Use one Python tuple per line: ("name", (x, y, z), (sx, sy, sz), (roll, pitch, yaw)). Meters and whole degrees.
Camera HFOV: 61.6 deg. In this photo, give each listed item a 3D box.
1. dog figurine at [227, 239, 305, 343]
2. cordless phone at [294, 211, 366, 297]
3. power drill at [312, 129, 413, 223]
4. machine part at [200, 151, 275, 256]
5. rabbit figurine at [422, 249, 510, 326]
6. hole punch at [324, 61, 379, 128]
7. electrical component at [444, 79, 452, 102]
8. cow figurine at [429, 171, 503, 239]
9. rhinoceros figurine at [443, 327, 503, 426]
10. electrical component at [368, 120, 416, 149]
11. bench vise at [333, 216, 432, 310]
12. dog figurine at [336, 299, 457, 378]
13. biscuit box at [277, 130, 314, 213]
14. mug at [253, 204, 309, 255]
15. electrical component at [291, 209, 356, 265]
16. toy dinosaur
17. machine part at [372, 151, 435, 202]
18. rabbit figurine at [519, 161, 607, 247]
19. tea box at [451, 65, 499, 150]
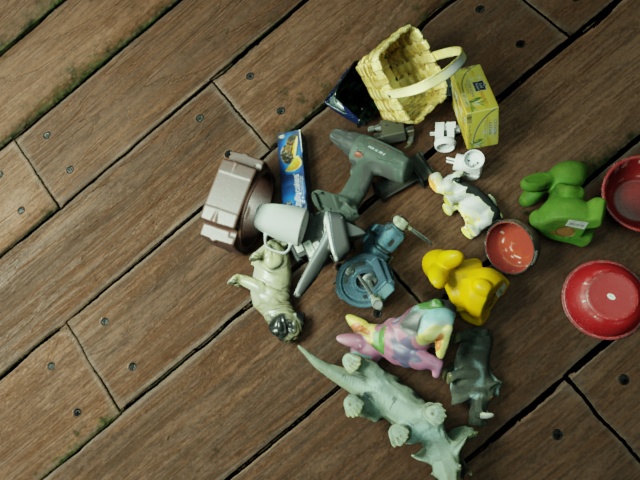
("dog figurine", (-0.081, 0.108, 1.174), (0.190, 0.121, 0.172), (41, 97, 6))
("cordless phone", (0.005, 0.036, 1.083), (0.089, 0.146, 0.184), (32, 88, -2))
("power drill", (0.070, -0.144, 1.175), (0.232, 0.085, 0.207), (24, 59, 30))
("machine part", (-0.172, -0.075, 1.175), (0.087, 0.201, 0.201), (18, 81, 11))
("rabbit figurine", (0.273, 0.079, 1.087), (0.173, 0.162, 0.122), (38, 99, 35))
("hole punch", (0.085, -0.338, 1.255), (0.115, 0.092, 0.142), (37, 80, -18))
("electrical component", (0.290, -0.350, 1.241), (0.094, 0.021, 0.063), (-4, 76, 10))
("cow figurine", (0.311, -0.092, 1.149), (0.098, 0.068, 0.167), (-34, 76, -4))
("rhinoceros figurine", (0.303, 0.268, 1.065), (0.112, 0.073, 0.190), (6, 76, 2))
("electrical component", (0.166, -0.239, 1.231), (0.102, 0.045, 0.078), (-15, 46, 5))
("bench vise", (0.117, 0.060, 1.081), (0.223, 0.241, 0.128), (-41, 106, 12))
("dog figurine", (0.148, 0.183, 1.071), (0.219, 0.191, 0.108), (12, 35, 12))
("biscuit box", (-0.057, -0.149, 1.242), (0.059, 0.062, 0.202), (-9, 74, 10))
("mug", (-0.089, -0.027, 1.145), (0.107, 0.080, 0.109), (17, 82, 9))
("electrical component", (-0.002, -0.004, 1.198), (0.134, 0.058, 0.115), (-25, 71, 5))
("toy dinosaur", (0.143, 0.323, 1.046), (0.405, 0.192, 0.131), (35, 83, 34))
("machine part", (0.186, -0.137, 1.203), (0.139, 0.039, 0.084), (-28, 78, 2))
("rabbit figurine", (0.494, -0.087, 1.104), (0.159, 0.121, 0.170), (6, 60, 20))
("tea box", (0.328, -0.284, 1.144), (0.068, 0.098, 0.170), (-11, 48, 8))
